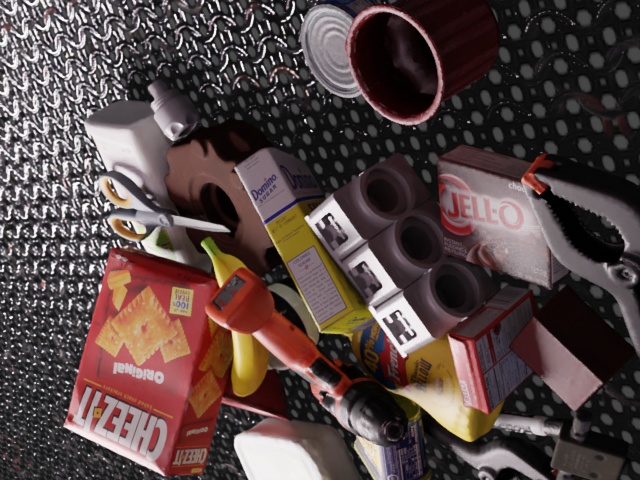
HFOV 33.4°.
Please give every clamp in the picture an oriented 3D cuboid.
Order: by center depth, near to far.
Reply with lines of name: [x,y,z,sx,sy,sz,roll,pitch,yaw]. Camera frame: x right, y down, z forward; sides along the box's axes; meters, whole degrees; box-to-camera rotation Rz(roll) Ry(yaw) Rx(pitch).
clamp: [0.227,0.022,0.771,0.210,0.036,0.165,38,143,5]
clamp: [0.171,0.234,1.029,0.172,0.039,0.120,7,123,52]

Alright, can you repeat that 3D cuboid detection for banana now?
banana: [-0.078,0.091,1.083,0.070,0.037,0.198,41,144,52]

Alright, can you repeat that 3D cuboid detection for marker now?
marker: [0.184,0.167,0.978,0.121,0.020,0.020,-2,116,51]

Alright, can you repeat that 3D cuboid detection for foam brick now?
foam brick: [0.203,0.088,0.862,0.078,0.052,0.051,46,144,16]

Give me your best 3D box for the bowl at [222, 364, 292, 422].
bowl: [-0.103,0.164,1.254,0.162,0.055,0.162,16,168,3]

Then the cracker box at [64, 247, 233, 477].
cracker box: [-0.180,0.128,1.165,0.164,0.072,0.214,16,91,34]

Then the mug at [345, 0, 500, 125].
mug: [0.072,-0.147,0.808,0.117,0.081,0.093,16,128,43]

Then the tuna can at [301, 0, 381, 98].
tuna can: [0.024,-0.164,0.895,0.086,0.033,0.086,31,138,33]

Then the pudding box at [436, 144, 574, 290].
pudding box: [0.148,-0.021,0.854,0.114,0.039,0.090,19,129,41]

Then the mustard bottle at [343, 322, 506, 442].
mustard bottle: [0.086,0.104,1.011,0.192,0.058,0.096,29,125,36]

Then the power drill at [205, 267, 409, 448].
power drill: [-0.012,0.110,0.978,0.187,0.057,0.185,44,172,-17]

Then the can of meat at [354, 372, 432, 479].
can of meat: [0.069,0.191,1.084,0.102,0.057,0.084,-129,26,-59]

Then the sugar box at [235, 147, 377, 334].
sugar box: [-0.006,0.001,0.981,0.048,0.093,0.176,-31,73,17]

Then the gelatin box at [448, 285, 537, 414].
gelatin box: [0.149,0.091,0.897,0.030,0.089,0.073,11,126,45]

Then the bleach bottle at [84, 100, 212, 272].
bleach bottle: [-0.185,-0.033,1.233,0.103,0.068,0.251,14,129,44]

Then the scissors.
scissors: [-0.177,-0.039,1.152,0.202,0.016,0.096,-8,116,49]
